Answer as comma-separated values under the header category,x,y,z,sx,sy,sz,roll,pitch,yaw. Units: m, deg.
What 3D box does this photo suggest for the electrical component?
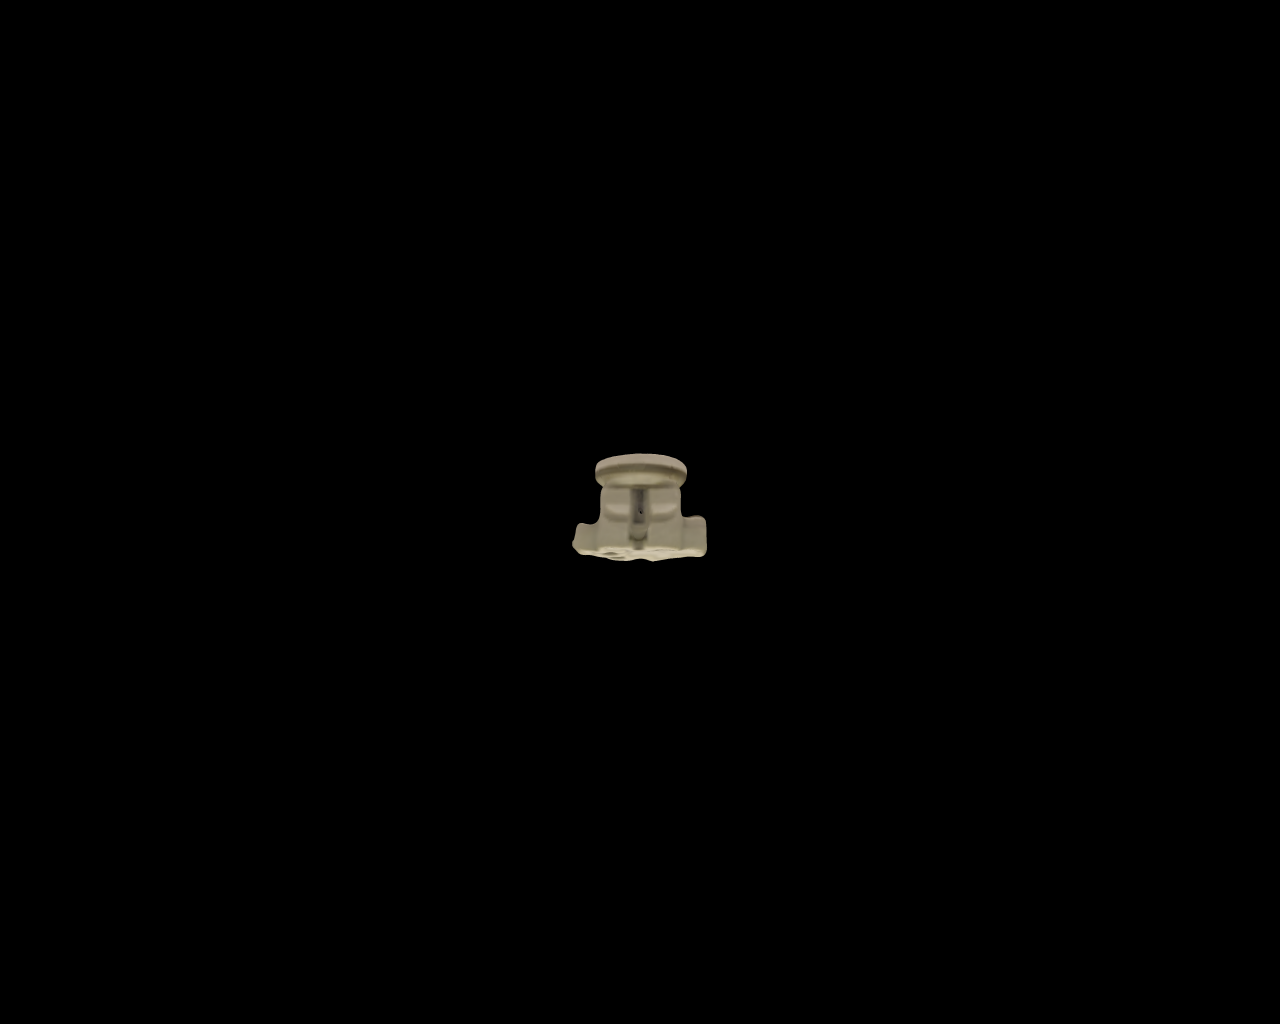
category,x,y,z,sx,sy,sz,roll,pitch,yaw
electrical component,0.001,-0.003,0.650,0.078,0.057,0.058,0,-11,2
